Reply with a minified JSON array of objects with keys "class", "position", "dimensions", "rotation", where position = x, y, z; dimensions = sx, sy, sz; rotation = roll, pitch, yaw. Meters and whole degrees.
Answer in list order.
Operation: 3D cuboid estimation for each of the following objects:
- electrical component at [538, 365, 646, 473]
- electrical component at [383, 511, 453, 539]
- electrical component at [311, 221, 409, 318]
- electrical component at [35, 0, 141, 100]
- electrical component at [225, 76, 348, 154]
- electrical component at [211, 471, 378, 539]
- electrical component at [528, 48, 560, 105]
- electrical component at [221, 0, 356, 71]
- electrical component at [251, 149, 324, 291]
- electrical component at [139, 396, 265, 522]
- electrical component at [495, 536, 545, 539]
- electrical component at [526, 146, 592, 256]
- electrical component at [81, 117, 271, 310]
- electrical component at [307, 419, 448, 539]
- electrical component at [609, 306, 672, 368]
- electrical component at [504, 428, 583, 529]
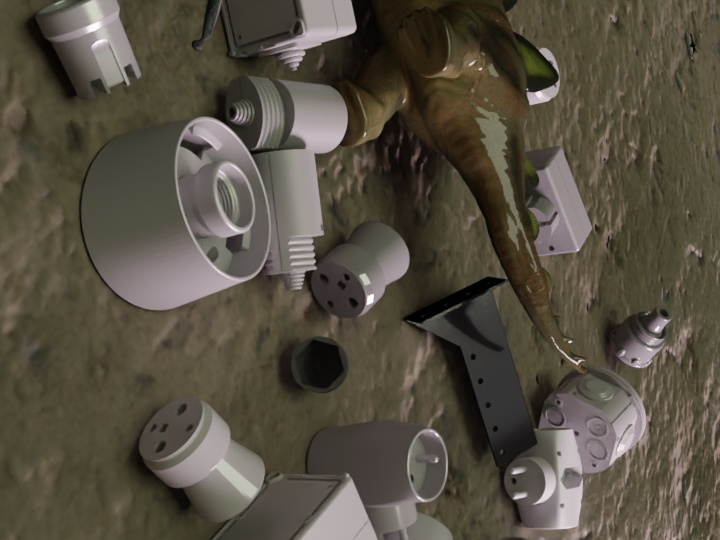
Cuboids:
[{"class":"electrical component","position":[0.192,0.125,0.897],"dimensions":[0.051,0.080,0.080],"rotation":[-31,109,-45]},{"class":"electrical component","position":[0.031,0.188,0.695],"dimensions":[0.055,0.055,0.047],"rotation":[53,43,-33]},{"class":"electrical component","position":[0.000,0.000,0.693],"dimensions":[0.055,0.045,0.045],"rotation":[-44,118,-46]},{"class":"electrical component","position":[-0.135,-0.114,0.540],"dimensions":[0.040,0.040,0.046],"rotation":[-48,127,-45]},{"class":"electrical component","position":[-0.049,-0.092,0.645],"dimensions":[0.081,0.043,0.043],"rotation":[-6,89,-53]},{"class":"electrical component","position":[-0.042,0.164,0.597],"dimensions":[0.096,0.062,0.061],"rotation":[-42,117,-47]},{"class":"electrical component","position":[0.129,-0.155,0.879],"dimensions":[0.045,0.055,0.045],"rotation":[12,75,-51]},{"class":"electrical component","position":[-0.044,-0.168,0.648],"dimensions":[0.061,0.062,0.096],"rotation":[-20,100,-52]},{"class":"electrical component","position":[-0.044,-0.028,0.641],"dimensions":[0.043,0.043,0.081],"rotation":[-6,89,-53]},{"class":"electrical component","position":[-0.083,0.099,0.567],"dimensions":[0.055,0.045,0.045],"rotation":[53,46,-33]},{"class":"electrical component","position":[0.129,0.237,0.823],"dimensions":[0.079,0.044,0.077],"rotation":[-40,115,-50]},{"class":"electrical component","position":[0.147,-0.046,0.891],"dimensions":[0.075,0.047,0.083],"rotation":[-51,123,-44]},{"class":"electrical component","position":[-0.094,-0.032,0.579],"dimensions":[0.099,0.064,0.099],"rotation":[41,42,-52]},{"class":"electrical component","position":[0.014,0.136,0.662],"dimensions":[0.044,0.077,0.079],"rotation":[-20,101,-52]},{"class":"electrical component","position":[0.269,0.059,1.016],"dimensions":[0.048,0.062,0.048],"rotation":[16,45,-17]},{"class":"electrical component","position":[0.140,0.165,0.850],"dimensions":[0.079,0.043,0.077],"rotation":[6,79,-52]}]
